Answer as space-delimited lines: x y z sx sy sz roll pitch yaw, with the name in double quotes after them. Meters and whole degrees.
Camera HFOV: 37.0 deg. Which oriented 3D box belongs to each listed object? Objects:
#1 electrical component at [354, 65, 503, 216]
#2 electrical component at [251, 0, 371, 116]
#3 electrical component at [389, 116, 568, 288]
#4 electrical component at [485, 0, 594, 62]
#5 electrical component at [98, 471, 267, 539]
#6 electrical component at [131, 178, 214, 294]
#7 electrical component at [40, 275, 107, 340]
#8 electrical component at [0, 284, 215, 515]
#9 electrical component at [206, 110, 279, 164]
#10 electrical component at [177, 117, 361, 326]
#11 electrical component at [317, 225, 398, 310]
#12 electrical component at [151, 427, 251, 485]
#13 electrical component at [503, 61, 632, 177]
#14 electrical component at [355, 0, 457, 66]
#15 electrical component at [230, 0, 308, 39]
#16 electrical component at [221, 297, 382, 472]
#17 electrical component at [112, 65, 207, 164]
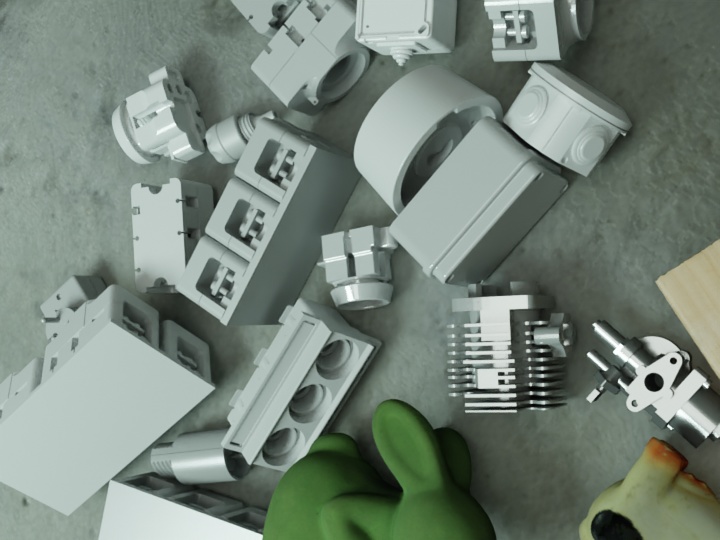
0.044 -0.097 0.780 0.060 0.108 0.108 44 106 26 "electrical component"
-0.031 -0.170 0.846 0.089 0.050 0.055 -48 70 16 "electrical component"
0.086 -0.045 0.772 0.057 0.078 0.113 47 106 22 "electrical component"
0.129 -0.186 0.747 0.056 0.089 0.050 4 127 25 "electrical component"
-0.133 0.229 0.871 0.150 0.062 0.089 13 93 25 "electrical component"
-0.151 -0.027 0.894 0.050 0.056 0.089 -6 85 25 "electrical component"
-0.243 0.050 0.922 0.047 0.076 0.083 -40 73 19 "electrical component"
-0.223 0.107 0.886 0.186 0.105 0.060 -41 32 18 "electrical component"
-0.094 -0.113 0.883 0.061 0.035 0.035 -25 78 19 "electrical component"
-0.071 -0.037 0.838 0.062 0.089 0.150 32 101 23 "electrical component"
0.000 0.000 0.829 0.066 0.048 0.055 -11 76 24 "electrical component"
-0.135 0.154 0.885 0.081 0.043 0.043 -10 84 24 "electrical component"
0.144 -0.106 0.747 0.080 0.080 0.051 40 109 21 "electrical component"
0.038 -0.200 0.810 0.062 0.061 0.096 3 89 26 "electrical component"
-0.075 -0.229 0.867 0.050 0.056 0.089 -45 71 17 "electrical component"
-0.050 0.088 0.833 0.121 0.079 0.063 -59 37 12 "electrical component"
-0.170 -0.124 0.906 0.057 0.058 0.078 -23 79 20 "electrical component"
